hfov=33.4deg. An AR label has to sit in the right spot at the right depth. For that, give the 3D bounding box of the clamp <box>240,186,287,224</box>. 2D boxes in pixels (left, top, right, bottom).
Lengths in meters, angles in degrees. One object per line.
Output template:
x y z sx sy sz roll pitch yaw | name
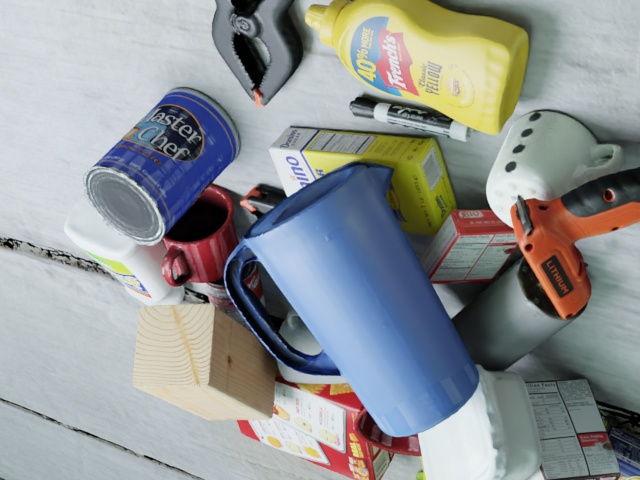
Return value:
-0.008 0.001 1.159 0.171 0.039 0.120 44 132 -12 | clamp

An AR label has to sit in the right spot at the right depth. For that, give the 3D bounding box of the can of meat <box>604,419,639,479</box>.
0.320 0.249 1.136 0.084 0.057 0.102 26 142 12 | can of meat

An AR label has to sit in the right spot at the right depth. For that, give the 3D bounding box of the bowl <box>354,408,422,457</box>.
0.119 0.191 1.213 0.162 0.055 0.162 3 146 2 | bowl

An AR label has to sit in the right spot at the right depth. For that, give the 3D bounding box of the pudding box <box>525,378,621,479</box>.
0.241 0.196 1.073 0.090 0.113 0.039 -1 144 -17 | pudding box

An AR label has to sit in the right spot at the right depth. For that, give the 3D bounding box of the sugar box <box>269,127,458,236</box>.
0.041 -0.058 1.044 0.177 0.048 0.093 6 133 35 | sugar box

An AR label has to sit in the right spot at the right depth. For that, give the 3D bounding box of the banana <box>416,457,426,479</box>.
0.127 0.253 1.321 0.070 0.037 0.198 11 137 32 | banana

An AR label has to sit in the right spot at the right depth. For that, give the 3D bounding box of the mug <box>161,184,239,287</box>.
-0.142 0.004 1.212 0.093 0.117 0.081 15 144 21 | mug

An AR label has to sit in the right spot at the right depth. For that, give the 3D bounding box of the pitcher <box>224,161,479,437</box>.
0.035 0.063 0.988 0.149 0.144 0.243 -20 106 48 | pitcher

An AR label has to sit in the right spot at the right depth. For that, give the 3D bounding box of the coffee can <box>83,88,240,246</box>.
-0.164 -0.078 1.115 0.103 0.140 0.103 23 142 20 | coffee can

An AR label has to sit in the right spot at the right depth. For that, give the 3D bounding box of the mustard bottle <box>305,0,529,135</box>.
0.074 -0.160 0.891 0.192 0.058 0.096 24 145 19 | mustard bottle

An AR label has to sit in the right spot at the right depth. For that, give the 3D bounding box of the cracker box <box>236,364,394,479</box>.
-0.015 0.211 1.368 0.214 0.072 0.164 16 140 28 | cracker box

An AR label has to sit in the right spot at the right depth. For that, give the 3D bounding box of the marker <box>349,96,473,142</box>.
0.081 -0.111 0.973 0.121 0.020 0.020 16 139 27 | marker

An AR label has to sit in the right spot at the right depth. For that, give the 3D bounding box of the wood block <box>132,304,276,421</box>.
-0.125 0.143 1.215 0.090 0.091 0.206 -3 160 16 | wood block

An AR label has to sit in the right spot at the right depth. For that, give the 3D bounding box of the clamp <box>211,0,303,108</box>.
-0.053 -0.207 0.966 0.165 0.036 0.210 16 141 28 | clamp

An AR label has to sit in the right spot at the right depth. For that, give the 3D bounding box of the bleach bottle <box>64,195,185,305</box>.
-0.217 0.032 1.305 0.103 0.068 0.250 21 161 21 | bleach bottle

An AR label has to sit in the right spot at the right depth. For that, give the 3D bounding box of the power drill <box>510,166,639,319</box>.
0.259 -0.010 0.839 0.188 0.057 0.184 -28 121 16 | power drill

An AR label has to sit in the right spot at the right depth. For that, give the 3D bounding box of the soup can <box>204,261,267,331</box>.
-0.102 0.064 1.281 0.069 0.068 0.102 18 141 25 | soup can

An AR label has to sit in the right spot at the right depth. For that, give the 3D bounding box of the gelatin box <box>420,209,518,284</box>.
0.143 0.006 1.004 0.073 0.030 0.089 -2 145 -21 | gelatin box
